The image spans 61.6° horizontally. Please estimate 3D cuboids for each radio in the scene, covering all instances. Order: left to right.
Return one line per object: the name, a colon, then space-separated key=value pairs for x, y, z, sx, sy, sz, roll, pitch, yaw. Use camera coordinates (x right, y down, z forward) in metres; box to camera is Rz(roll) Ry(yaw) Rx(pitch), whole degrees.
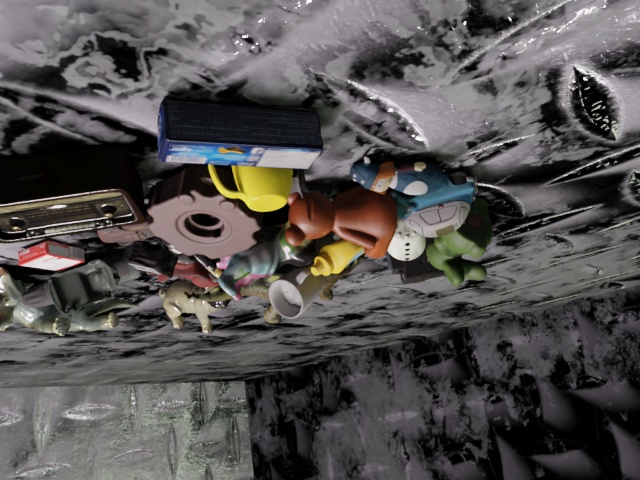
radio: x=-0.370 y=-0.059 z=0.752 sx=0.230 sy=0.073 sz=0.131 roll=-7 pitch=160 yaw=-3

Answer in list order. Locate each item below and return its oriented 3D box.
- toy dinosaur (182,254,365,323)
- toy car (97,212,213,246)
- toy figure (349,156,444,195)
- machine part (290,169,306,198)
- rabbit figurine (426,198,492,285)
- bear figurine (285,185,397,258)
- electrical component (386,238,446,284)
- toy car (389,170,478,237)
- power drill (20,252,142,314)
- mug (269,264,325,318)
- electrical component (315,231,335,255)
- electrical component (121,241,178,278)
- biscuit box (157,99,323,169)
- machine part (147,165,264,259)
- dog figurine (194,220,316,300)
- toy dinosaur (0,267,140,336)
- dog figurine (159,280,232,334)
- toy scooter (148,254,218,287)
toy dinosaur: x=-0.080 y=0.085 z=1.184 sx=0.471 sy=0.105 sz=0.198 roll=-18 pitch=148 yaw=-30
toy car: x=-0.279 y=-0.026 z=0.921 sx=0.202 sy=0.053 sz=0.089 roll=-8 pitch=158 yaw=-1
toy figure: x=0.125 y=-0.104 z=0.877 sx=0.154 sy=0.058 sz=0.064 roll=-1 pitch=121 yaw=-16
machine part: x=-0.090 y=-0.088 z=0.852 sx=0.139 sy=0.039 sz=0.084 roll=-4 pitch=155 yaw=-8
rabbit figurine: x=0.287 y=0.014 z=1.113 sx=0.121 sy=0.159 sz=0.170 roll=-12 pitch=154 yaw=-21
bear figurine: x=0.031 y=-0.033 z=0.941 sx=0.196 sy=0.120 sz=0.132 roll=-4 pitch=164 yaw=-8
electrical component: x=0.219 y=0.038 z=1.224 sx=0.134 sy=0.115 sz=0.058 roll=-10 pitch=159 yaw=-3
toy car: x=0.211 y=-0.057 z=0.975 sx=0.162 sy=0.103 sz=0.109 roll=-11 pitch=161 yaw=13
power drill: x=-0.449 y=0.086 z=0.999 sx=0.232 sy=0.086 sz=0.207 roll=-20 pitch=-179 yaw=-19
mug: x=-0.035 y=0.087 z=1.058 sx=0.107 sy=0.081 sz=0.109 roll=-31 pitch=151 yaw=-53
electrical component: x=-0.002 y=-0.003 z=1.096 sx=0.094 sy=0.021 sz=0.063 roll=-48 pitch=129 yaw=-8
electrical component: x=-0.330 y=0.028 z=0.989 sx=0.119 sy=0.048 sz=0.074 roll=13 pitch=162 yaw=8
biscuit box: x=-0.101 y=-0.132 z=0.682 sx=0.203 sy=0.063 sz=0.059 roll=0 pitch=159 yaw=-23
machine part: x=-0.175 y=-0.036 z=0.827 sx=0.179 sy=0.056 sz=0.179 roll=0 pitch=145 yaw=0
dog figurine: x=-0.116 y=0.001 z=1.007 sx=0.219 sy=0.192 sz=0.108 roll=-40 pitch=166 yaw=-12
toy dinosaur: x=-0.594 y=0.157 z=1.216 sx=0.192 sy=0.131 sz=0.404 roll=0 pitch=167 yaw=12
dog figurine: x=-0.290 y=0.120 z=1.259 sx=0.172 sy=0.121 sz=0.190 roll=12 pitch=143 yaw=-12
toy scooter: x=-0.279 y=0.059 z=1.125 sx=0.135 sy=0.075 sz=0.183 roll=-18 pitch=155 yaw=24
